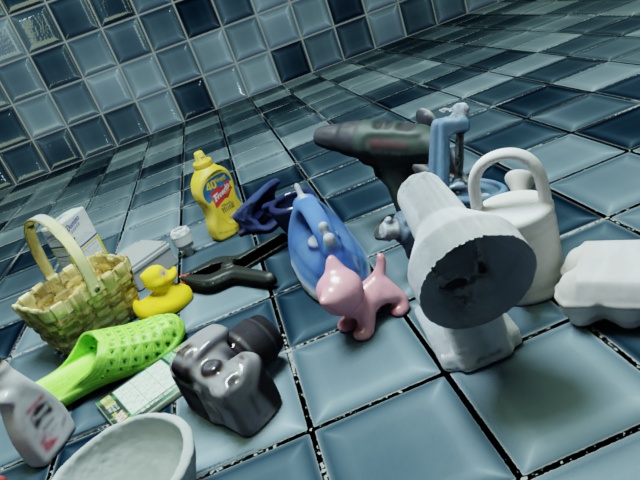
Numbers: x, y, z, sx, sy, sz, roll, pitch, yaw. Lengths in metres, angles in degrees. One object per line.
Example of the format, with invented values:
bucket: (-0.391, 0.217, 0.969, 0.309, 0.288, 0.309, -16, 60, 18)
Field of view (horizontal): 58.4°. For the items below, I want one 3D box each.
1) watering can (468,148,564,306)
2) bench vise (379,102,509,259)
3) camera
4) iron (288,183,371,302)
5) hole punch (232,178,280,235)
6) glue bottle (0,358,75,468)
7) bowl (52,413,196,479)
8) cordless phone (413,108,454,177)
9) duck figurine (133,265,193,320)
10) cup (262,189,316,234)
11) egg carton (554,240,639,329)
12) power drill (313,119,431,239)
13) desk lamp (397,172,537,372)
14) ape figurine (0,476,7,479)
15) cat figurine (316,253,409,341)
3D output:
watering can: (0.243, -0.028, 0.721, 0.101, 0.194, 0.173, -16, 25, 9)
bench vise: (0.182, -0.071, 0.824, 0.208, 0.220, 0.121, -33, 28, -26)
camera: (-0.105, 0.152, 0.725, 0.142, 0.101, 0.137, 7, 36, 45)
iron: (0.008, 0.003, 0.898, 0.118, 0.142, 0.257, -23, 25, -6)
hole punch: (-0.133, -0.073, 1.223, 0.100, 0.091, 0.109, -3, 30, 33)
glue bottle: (-0.385, 0.206, 0.738, 0.037, 0.173, 0.078, -13, 26, 16)
bowl: (-0.195, 0.265, 0.593, 0.167, 0.075, 0.167, -16, 25, 8)
cordless phone: (0.201, -0.157, 1.031, 0.094, 0.185, 0.147, -24, 25, -9)
duck figurine: (-0.288, 0.088, 1.014, 0.105, 0.086, 0.077, -29, 26, -19)
cup: (-0.051, -0.035, 1.078, 0.117, 0.095, 0.092, -4, 29, 31)
egg carton: (0.344, 0.049, 0.637, 0.149, 0.069, 0.107, -3, 30, 33)
power drill: (0.112, -0.108, 0.968, 0.228, 0.209, 0.076, -3, 30, 32)
desk lamp: (0.148, 0.040, 0.629, 0.118, 0.214, 0.203, -20, 25, 0)
ape figurine: (-0.381, 0.294, 0.651, 0.076, 0.092, 0.077, -19, 25, 3)
cat figurine: (0.048, 0.067, 0.765, 0.128, 0.118, 0.067, -32, 27, -24)
